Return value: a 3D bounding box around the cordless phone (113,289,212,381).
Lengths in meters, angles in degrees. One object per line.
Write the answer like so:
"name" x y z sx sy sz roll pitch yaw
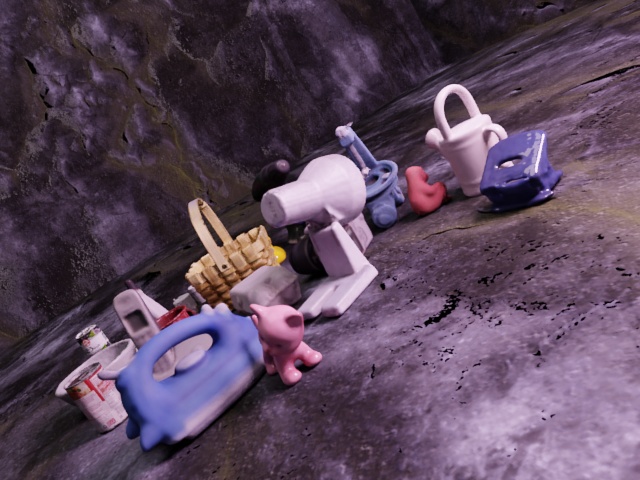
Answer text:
"cordless phone" -0.249 0.149 0.953 0.147 0.185 0.094 -29 14 6

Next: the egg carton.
"egg carton" -0.103 0.100 1.066 0.107 0.069 0.150 -38 15 -25

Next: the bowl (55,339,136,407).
"bowl" -0.418 0.271 1.115 0.167 0.075 0.167 -29 14 8

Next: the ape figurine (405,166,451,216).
"ape figurine" 0.194 -0.099 1.089 0.076 0.092 0.077 -35 14 -15

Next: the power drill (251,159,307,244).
"power drill" -0.086 -0.095 1.421 0.076 0.208 0.229 -37 15 -24

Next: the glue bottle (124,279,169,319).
"glue bottle" -0.346 0.153 1.169 0.078 0.173 0.037 -28 14 13

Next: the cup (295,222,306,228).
"cup" -0.019 -0.047 1.350 0.091 0.095 0.118 -20 17 37

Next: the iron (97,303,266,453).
"iron" -0.178 0.171 0.817 0.259 0.141 0.118 -39 16 -30

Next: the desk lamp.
"desk lamp" 0.005 -0.014 0.932 0.117 0.214 0.204 -17 19 43

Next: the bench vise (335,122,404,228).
"bench vise" 0.089 -0.142 1.191 0.121 0.220 0.207 -31 14 0

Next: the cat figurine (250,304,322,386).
"cat figurine" -0.057 0.126 0.768 0.067 0.118 0.127 -37 15 -22

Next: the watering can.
"watering can" 0.259 -0.183 1.032 0.172 0.194 0.101 -18 19 43

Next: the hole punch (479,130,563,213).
"hole punch" 0.304 -0.106 0.882 0.108 0.091 0.101 -15 21 48

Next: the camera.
"camera" 0.010 0.004 1.097 0.136 0.101 0.143 -22 16 33

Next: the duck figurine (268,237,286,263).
"duck figurine" -0.136 0.021 1.378 0.078 0.086 0.104 -37 15 -22
